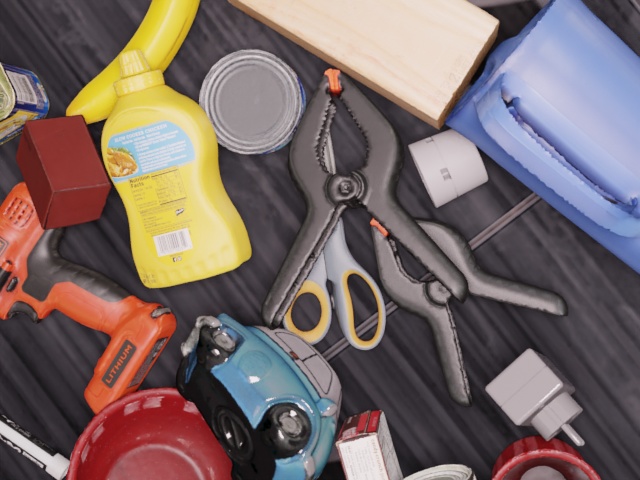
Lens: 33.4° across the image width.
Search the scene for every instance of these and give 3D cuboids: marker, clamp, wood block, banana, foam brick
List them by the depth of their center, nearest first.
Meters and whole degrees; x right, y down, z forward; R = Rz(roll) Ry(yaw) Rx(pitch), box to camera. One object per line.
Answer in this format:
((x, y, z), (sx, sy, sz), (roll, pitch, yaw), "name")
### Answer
((0.030, -0.181, 0.843), (0.206, 0.090, 0.090), (32, 96, 6), "wood block")
((0.015, -0.031, 0.854), (0.164, 0.036, 0.210), (-15, 78, 8), "clamp")
((0.100, 0.050, 0.868), (0.171, 0.039, 0.120), (37, 93, 12), "clamp")
((-0.212, -0.057, 0.882), (0.051, 0.053, 0.078), (-10, 61, -32), "foam brick")
((-0.147, -0.176, 0.899), (0.070, 0.037, 0.198), (27, 96, 21), "banana")
((-0.272, 0.170, 0.940), (0.121, 0.020, 0.020), (33, 97, 6), "marker")

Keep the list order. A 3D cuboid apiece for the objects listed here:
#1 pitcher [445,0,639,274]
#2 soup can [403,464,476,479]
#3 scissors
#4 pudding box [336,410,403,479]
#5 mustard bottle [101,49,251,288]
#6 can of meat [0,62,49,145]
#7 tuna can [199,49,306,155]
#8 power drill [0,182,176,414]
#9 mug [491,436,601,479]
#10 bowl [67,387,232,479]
((0.219, -0.058, 0.788), (0.243, 0.145, 0.149), (41, 78, -1), "pitcher")
((0.097, 0.226, 0.791), (0.068, 0.068, 0.102), (-18, 95, 9), "soup can")
((-0.006, 0.001, 0.893), (0.096, 0.016, 0.202), (-21, 89, 9), "scissors")
((0.046, 0.200, 0.856), (0.039, 0.090, 0.113), (-18, 90, 8), "pudding box")
((-0.127, -0.061, 0.873), (0.096, 0.058, 0.191), (-13, 100, 24), "mustard bottle")
((-0.288, -0.109, 0.897), (0.102, 0.084, 0.057), (-27, 88, 9), "can of meat")
((-0.055, -0.113, 0.887), (0.086, 0.033, 0.086), (0, 92, 9), "tuna can")
((-0.233, 0.070, 0.910), (0.188, 0.057, 0.184), (35, 97, 6), "power drill")
((0.167, 0.210, 0.842), (0.117, 0.081, 0.093), (-42, 86, 8), "mug")
((-0.130, 0.206, 0.879), (0.162, 0.055, 0.162), (8, 63, -17), "bowl")
